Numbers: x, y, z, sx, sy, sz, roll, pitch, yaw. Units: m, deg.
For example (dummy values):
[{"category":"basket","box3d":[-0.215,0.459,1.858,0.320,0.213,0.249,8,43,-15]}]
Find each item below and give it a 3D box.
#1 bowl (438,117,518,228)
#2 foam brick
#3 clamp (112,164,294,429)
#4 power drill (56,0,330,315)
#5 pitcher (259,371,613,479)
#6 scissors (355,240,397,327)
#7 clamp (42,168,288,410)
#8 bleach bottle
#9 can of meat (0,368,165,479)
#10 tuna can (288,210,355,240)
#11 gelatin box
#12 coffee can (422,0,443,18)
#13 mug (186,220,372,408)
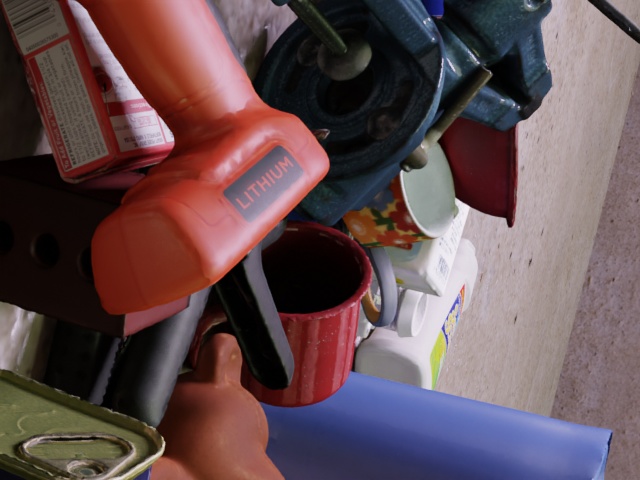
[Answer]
[{"category":"bowl","box3d":[0.111,-0.088,0.768,0.162,0.055,0.162,0,90,-83]},{"category":"foam brick","box3d":[-0.094,0.000,0.427,0.051,0.078,0.053,-24,125,-63]},{"category":"clamp","box3d":[-0.056,0.006,0.491,0.120,0.039,0.171,-27,113,-60]},{"category":"power drill","box3d":[-0.078,-0.074,0.341,0.184,0.057,0.187,-45,115,-52]},{"category":"pitcher","box3d":[0.074,0.168,0.750,0.144,0.243,0.149,-50,148,-50]},{"category":"scissors","box3d":[0.033,-0.024,0.764,0.016,0.096,0.202,-10,123,-26]},{"category":"clamp","box3d":[-0.080,0.004,0.527,0.164,0.036,0.209,75,34,-44]},{"category":"bleach bottle","box3d":[0.106,0.070,1.041,0.250,0.068,0.102,-56,152,-49]},{"category":"can of meat","box3d":[-0.116,0.105,0.407,0.057,0.102,0.084,-23,126,-65]},{"category":"tuna can","box3d":[-0.005,0.001,0.732,0.086,0.034,0.086,14,90,-70]},{"category":"gelatin box","box3d":[-0.085,-0.071,0.422,0.073,0.030,0.089,-25,97,-64]},{"category":"coffee can","box3d":[0.071,-0.215,0.689,0.102,0.103,0.140,-47,145,-53]},{"category":"mug","box3d":[-0.028,0.051,0.645,0.117,0.093,0.081,-21,134,-29]}]
